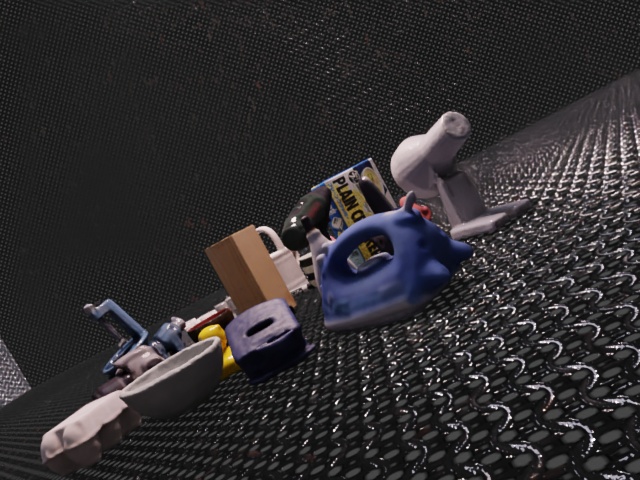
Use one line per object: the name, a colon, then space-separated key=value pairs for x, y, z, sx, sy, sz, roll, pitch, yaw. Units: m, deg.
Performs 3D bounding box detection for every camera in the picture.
camera: x=-0.358 y=0.268 z=1.072 sx=0.137 sy=0.101 sz=0.143 roll=-31 pitch=5 yaw=-34

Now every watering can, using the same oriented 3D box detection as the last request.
watering can: x=-0.118 y=0.057 z=1.468 sx=0.100 sy=0.194 sz=0.173 roll=-27 pitch=4 yaw=20

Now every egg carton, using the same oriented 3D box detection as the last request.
egg carton: x=-0.353 y=0.297 z=0.890 sx=0.107 sy=0.069 sz=0.150 roll=-27 pitch=4 yaw=22

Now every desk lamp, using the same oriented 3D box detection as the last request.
desk lamp: x=0.242 y=-0.114 z=1.034 sx=0.118 sy=0.213 sz=0.203 roll=-30 pitch=4 yaw=-25

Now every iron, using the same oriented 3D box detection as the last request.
iron: x=0.069 y=0.037 z=0.791 sx=0.257 sy=0.141 sz=0.119 roll=-25 pitch=5 yaw=40

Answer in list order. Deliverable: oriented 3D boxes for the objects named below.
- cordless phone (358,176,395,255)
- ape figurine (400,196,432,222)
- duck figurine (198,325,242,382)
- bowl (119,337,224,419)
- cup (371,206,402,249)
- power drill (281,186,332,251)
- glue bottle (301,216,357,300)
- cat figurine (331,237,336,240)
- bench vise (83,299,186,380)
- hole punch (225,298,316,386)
cordless phone: x=0.126 y=-0.039 z=1.072 sx=0.094 sy=0.185 sz=0.147 roll=-28 pitch=4 yaw=-3
ape figurine: x=0.229 y=-0.067 z=1.418 sx=0.077 sy=0.092 sz=0.076 roll=-26 pitch=4 yaw=26
duck figurine: x=-0.164 y=0.181 z=0.956 sx=0.104 sy=0.086 sz=0.077 roll=-28 pitch=4 yaw=9
bowl: x=-0.209 y=0.219 z=0.864 sx=0.167 sy=0.075 sz=0.167 roll=-28 pitch=4 yaw=2
cup: x=0.157 y=-0.014 z=1.200 sx=0.118 sy=0.095 sz=0.091 roll=-30 pitch=4 yaw=-23
power drill: x=0.011 y=0.004 z=1.147 sx=0.075 sy=0.208 sz=0.230 roll=-26 pitch=4 yaw=26
glue bottle: x=0.015 y=0.036 z=0.950 sx=0.078 sy=0.173 sz=0.037 roll=-28 pitch=4 yaw=-4
cat figurine: x=0.076 y=-0.004 z=1.479 sx=0.127 sy=0.118 sz=0.067 roll=-25 pitch=5 yaw=42
bench vise: x=-0.400 y=0.211 z=1.235 sx=0.121 sy=0.220 sz=0.208 roll=-26 pitch=5 yaw=32
hole punch: x=-0.075 y=0.141 z=0.820 sx=0.109 sy=0.091 sz=0.101 roll=-29 pitch=4 yaw=-8
